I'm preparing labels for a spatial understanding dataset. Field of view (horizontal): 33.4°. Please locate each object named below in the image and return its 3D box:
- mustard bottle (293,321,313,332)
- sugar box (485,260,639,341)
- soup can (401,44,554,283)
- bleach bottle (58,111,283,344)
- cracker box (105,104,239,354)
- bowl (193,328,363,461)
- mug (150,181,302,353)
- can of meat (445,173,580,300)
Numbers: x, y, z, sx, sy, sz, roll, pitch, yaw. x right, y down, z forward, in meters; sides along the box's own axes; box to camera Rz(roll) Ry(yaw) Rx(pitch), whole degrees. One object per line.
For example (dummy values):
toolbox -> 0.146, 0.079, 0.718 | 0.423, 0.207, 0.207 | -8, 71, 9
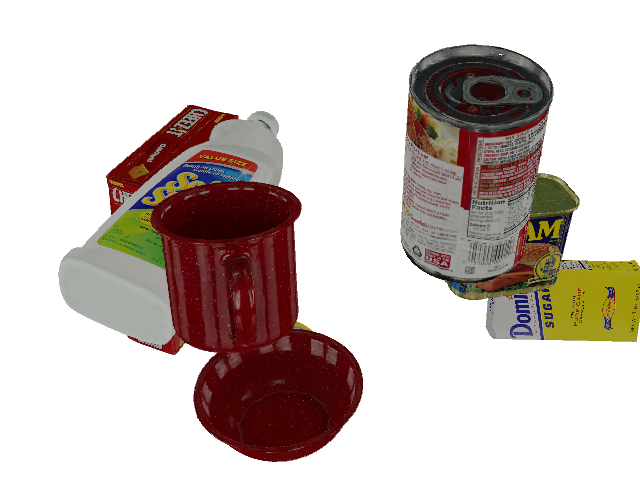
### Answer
mustard bottle -> -0.043, 0.142, 1.256 | 0.096, 0.058, 0.192 | -7, 30, -8
sugar box -> 0.290, 0.071, 1.269 | 0.176, 0.093, 0.048 | 0, 18, -4
soup can -> 0.076, -0.036, 0.535 | 0.068, 0.102, 0.068 | 0, 42, 0
bleach bottle -> -0.106, -0.030, 0.884 | 0.102, 0.068, 0.250 | 22, 47, 10
cracker box -> -0.150, -0.013, 1.142 | 0.072, 0.214, 0.164 | 15, 38, 20
bowl -> -0.037, 0.157, 1.019 | 0.162, 0.055, 0.162 | -5, 37, 3
mug -> -0.053, 0.022, 0.661 | 0.093, 0.081, 0.117 | -8, 26, -11
can of meat -> 0.153, -0.002, 0.878 | 0.102, 0.084, 0.057 | -6, 36, -15
